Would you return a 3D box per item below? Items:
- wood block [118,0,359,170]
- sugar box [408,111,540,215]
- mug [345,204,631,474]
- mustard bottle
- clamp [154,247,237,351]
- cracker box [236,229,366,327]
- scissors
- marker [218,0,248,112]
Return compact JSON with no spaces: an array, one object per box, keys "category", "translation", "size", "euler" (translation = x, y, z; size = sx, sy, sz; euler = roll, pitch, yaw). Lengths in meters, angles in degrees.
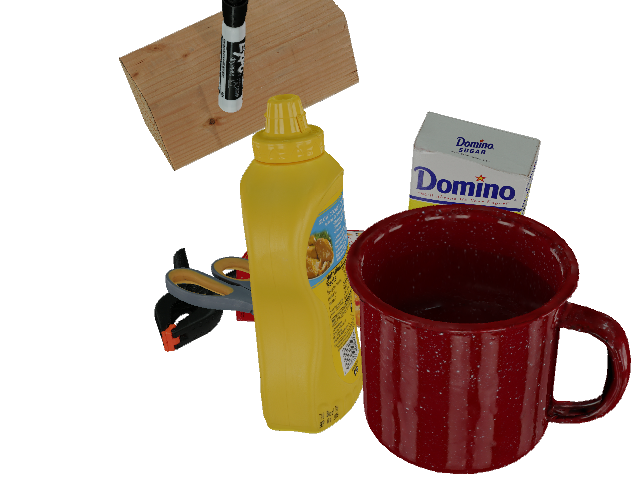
[{"category":"wood block","translation":[-0.077,-0.166,1.047],"size":[0.206,0.091,0.090],"euler":[-27,48,-10]},{"category":"sugar box","translation":[0.120,-0.021,0.877],"size":[0.093,0.048,0.176],"euler":[16,-33,14]},{"category":"mug","translation":[0.069,0.044,0.445],"size":[0.117,0.081,0.093],"euler":[10,34,20]},{"category":"mustard bottle","translation":[-0.012,0.009,0.627],"size":[0.058,0.192,0.096],"euler":[2,22,19]},{"category":"clamp","translation":[-0.134,0.065,1.250],"size":[0.120,0.039,0.171],"euler":[-4,37,15]},{"category":"cracker box","translation":[0.029,0.040,1.136],"size":[0.214,0.072,0.164],"euler":[4,15,6]},{"category":"scissors","translation":[-0.037,0.052,0.904],"size":[0.202,0.016,0.096],"euler":[16,27,23]},{"category":"marker","translation":[-0.065,-0.140,0.787],"size":[0.020,0.020,0.121],"euler":[0,-33,-7]}]
